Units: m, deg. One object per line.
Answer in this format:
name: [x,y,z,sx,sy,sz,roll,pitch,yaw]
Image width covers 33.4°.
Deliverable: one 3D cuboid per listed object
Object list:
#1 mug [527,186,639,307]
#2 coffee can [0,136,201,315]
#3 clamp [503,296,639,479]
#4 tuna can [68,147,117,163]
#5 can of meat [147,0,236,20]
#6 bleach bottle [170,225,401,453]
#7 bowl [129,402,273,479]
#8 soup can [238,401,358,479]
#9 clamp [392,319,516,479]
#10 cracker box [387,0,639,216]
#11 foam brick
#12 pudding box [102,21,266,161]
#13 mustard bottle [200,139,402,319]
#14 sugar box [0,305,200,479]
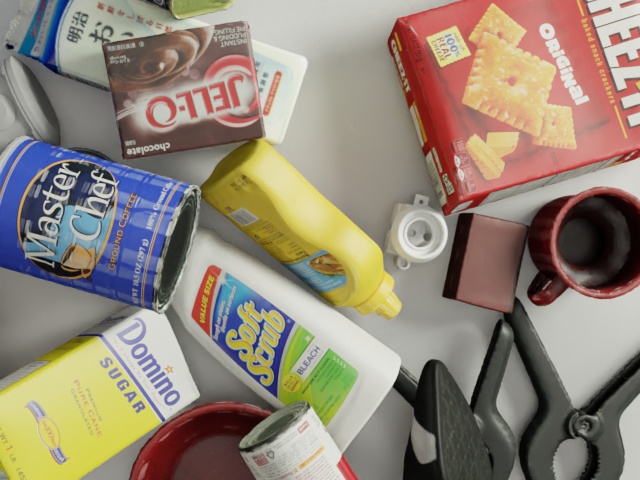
mug: [0.220,0.011,0.913,0.093,0.081,0.117,40,87,-6]
coffee can: [-0.173,-0.011,0.809,0.140,0.103,0.103,16,90,3]
clamp: [0.238,0.157,0.942,0.164,0.036,0.210,3,91,-5]
tuna can: [-0.197,-0.032,0.882,0.086,0.034,0.086,0,89,1]
can of meat: [-0.118,-0.220,0.842,0.084,0.101,0.057,27,118,18]
bleach bottle: [-0.061,0.070,0.890,0.251,0.068,0.103,34,108,0]
bowl: [-0.081,0.212,0.898,0.162,0.055,0.162,0,91,-7]
soup can: [-0.011,0.187,0.843,0.068,0.068,0.102,-33,95,-5]
clamp: [0.114,0.158,0.928,0.120,0.039,0.171,-5,94,10]
cracker box: [0.183,-0.130,0.897,0.213,0.072,0.164,-16,83,-6]
foam brick: [0.141,0.019,0.919,0.051,0.053,0.078,12,89,-7]
pudding box: [-0.103,-0.114,0.817,0.113,0.039,0.090,-10,100,-3]
mustard bottle: [-0.006,0.001,0.877,0.191,0.096,0.058,42,63,-16]
sugar box: [-0.184,0.127,0.840,0.175,0.048,0.093,-32,106,-37]
